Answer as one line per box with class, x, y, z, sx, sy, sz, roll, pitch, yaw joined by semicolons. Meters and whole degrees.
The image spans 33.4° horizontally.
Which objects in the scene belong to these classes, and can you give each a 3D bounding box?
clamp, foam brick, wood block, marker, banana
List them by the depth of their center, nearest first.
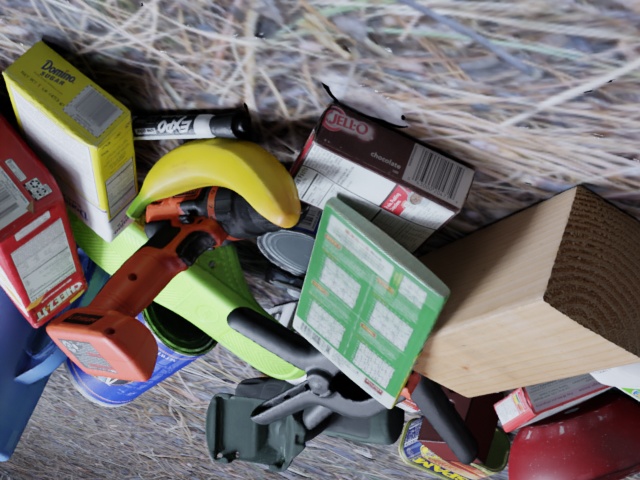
wood block;0.144;0.046;0.773;0.090;0.090;0.206;29;155;-16
banana;-0.073;-0.044;0.787;0.037;0.069;0.198;16;171;-40
marker;-0.102;-0.084;0.794;0.121;0.020;0.020;3;150;36
clamp;-0.002;0.107;0.912;0.172;0.039;0.120;-7;122;27
clamp;0.071;0.110;0.927;0.164;0.036;0.210;15;127;11
foam brick;0.141;0.177;1.064;0.053;0.078;0.051;-6;143;44

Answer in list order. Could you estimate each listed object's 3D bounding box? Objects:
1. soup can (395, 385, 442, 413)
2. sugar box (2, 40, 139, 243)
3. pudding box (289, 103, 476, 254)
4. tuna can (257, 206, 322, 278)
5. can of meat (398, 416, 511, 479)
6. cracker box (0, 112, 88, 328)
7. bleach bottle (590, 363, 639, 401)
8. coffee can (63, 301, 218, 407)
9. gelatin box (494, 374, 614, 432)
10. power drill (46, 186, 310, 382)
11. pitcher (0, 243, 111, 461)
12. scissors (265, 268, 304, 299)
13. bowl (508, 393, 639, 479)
soup can;0.061;0.113;1.008;0.102;0.068;0.069;28;155;-15
sugar box;-0.190;-0.072;0.839;0.093;0.048;0.176;39;160;9
pudding box;0.038;-0.041;0.745;0.113;0.039;0.090;27;156;-5
tuna can;-0.006;0.001;0.873;0.086;0.033;0.086;18;156;8
can of meat;0.152;0.230;1.193;0.102;0.057;0.084;25;153;-9
cracker box;-0.277;-0.035;0.908;0.164;0.072;0.214;48;161;13
bleach bottle;0.295;0.112;0.819;0.250;0.068;0.103;27;159;-7
coffee can;-0.181;0.097;1.082;0.102;0.102;0.141;35;131;-27
gelatin box;0.203;0.131;0.918;0.089;0.030;0.073;-18;164;-16
power drill;-0.109;0.022;0.821;0.185;0.187;0.057;-4;130;49
pitcher;-0.302;0.089;1.047;0.145;0.242;0.149;21;162;-6
scissors;-0.030;0.037;0.917;0.096;0.016;0.201;21;177;28
bowl;0.234;0.178;0.957;0.162;0.055;0.162;-18;178;-1
